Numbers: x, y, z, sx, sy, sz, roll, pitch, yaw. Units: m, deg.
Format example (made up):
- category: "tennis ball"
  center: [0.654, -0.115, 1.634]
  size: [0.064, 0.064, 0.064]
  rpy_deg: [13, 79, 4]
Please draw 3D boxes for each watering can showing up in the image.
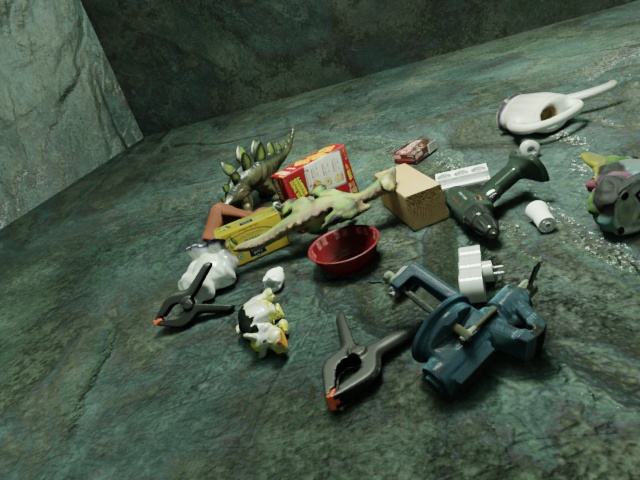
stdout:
- category: "watering can"
  center: [0.661, -0.381, 1.480]
  size: [0.350, 0.102, 0.226]
  rpy_deg: [-28, 25, -19]

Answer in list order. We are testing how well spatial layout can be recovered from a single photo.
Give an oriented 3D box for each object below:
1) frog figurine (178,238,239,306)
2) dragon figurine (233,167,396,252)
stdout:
- category: "frog figurine"
  center: [-0.260, 0.091, 1.195]
  size: [0.137, 0.163, 0.120]
  rpy_deg: [-4, -27, 12]
- category: "dragon figurine"
  center: [0.004, -0.059, 1.179]
  size: [0.413, 0.121, 0.242]
  rpy_deg: [-30, 8, -16]
